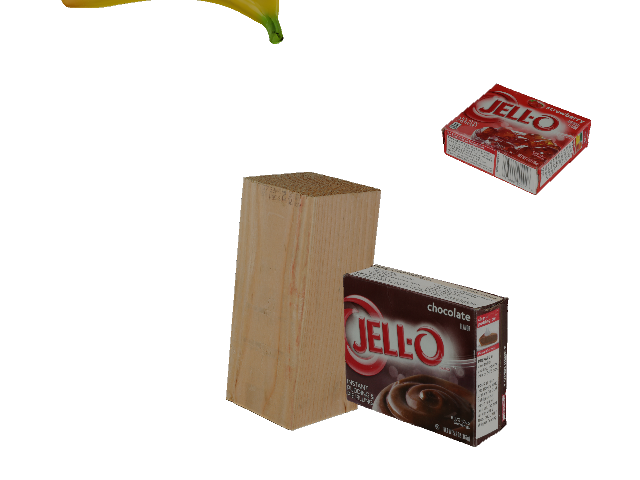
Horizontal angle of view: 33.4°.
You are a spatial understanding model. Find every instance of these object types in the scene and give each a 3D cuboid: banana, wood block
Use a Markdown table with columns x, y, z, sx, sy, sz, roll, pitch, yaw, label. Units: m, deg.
| x | y | z | sx | sy | sz | roll | pitch | yaw | label |
| --- | --- | --- | --- | --- | --- | --- | --- | --- | --- |
| -0.114 | -0.206 | 0.870 | 0.198 | 0.069 | 0.037 | 11 | -41 | 16 | banana |
| -0.017 | 0.049 | 0.952 | 0.090 | 0.206 | 0.090 | 17 | 18 | 40 | wood block |

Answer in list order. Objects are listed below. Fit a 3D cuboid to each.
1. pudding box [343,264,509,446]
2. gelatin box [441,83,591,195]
| x | y | z | sx | sy | sz | roll | pitch | yaw | label |
| --- | --- | --- | --- | --- | --- | --- | --- | --- | --- |
| 0.065 | 0.070 | 0.682 | 0.114 | 0.090 | 0.039 | 12 | 21 | 42 | pudding box |
| 0.150 | -0.080 | 0.823 | 0.089 | 0.030 | 0.073 | 29 | 53 | 32 | gelatin box |
